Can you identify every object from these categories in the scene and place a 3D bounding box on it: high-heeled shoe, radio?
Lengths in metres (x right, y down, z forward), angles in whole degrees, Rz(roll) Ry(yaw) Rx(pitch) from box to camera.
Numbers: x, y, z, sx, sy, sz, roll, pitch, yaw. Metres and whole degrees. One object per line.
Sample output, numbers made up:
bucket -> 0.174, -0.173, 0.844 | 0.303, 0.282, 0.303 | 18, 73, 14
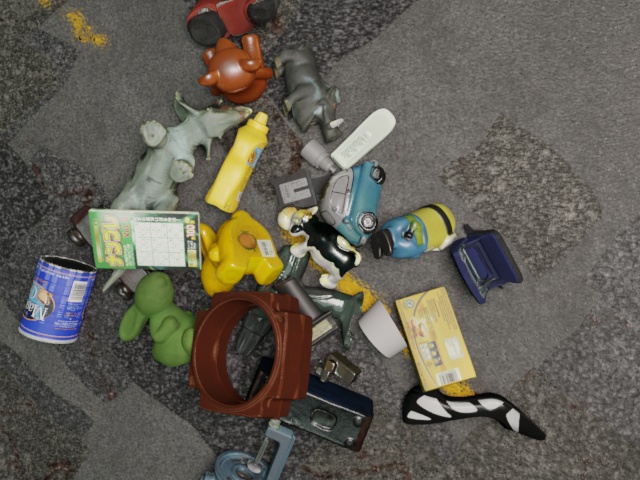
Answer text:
high-heeled shoe -> 0.281, 0.338, 0.996 | 0.249, 0.086, 0.145 | 34, 91, 8
radio -> -0.017, 0.295, 0.979 | 0.230, 0.131, 0.073 | 21, 90, 1

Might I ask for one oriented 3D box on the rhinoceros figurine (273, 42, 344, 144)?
rhinoceros figurine -> -0.019, -0.269, 1.001 | 0.112, 0.073, 0.190 | -21, 89, -9

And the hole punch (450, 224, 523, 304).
hole punch -> 0.285, 0.048, 0.971 | 0.092, 0.116, 0.142 | -32, 92, -5

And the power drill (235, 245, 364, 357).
power drill -> -0.031, 0.138, 1.008 | 0.207, 0.086, 0.232 | 19, 89, 9

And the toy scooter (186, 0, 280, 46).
toy scooter -> -0.156, -0.430, 0.988 | 0.184, 0.075, 0.135 | -9, 52, 18

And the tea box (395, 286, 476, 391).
tea box -> 0.206, 0.181, 0.978 | 0.098, 0.068, 0.169 | -15, 71, 2

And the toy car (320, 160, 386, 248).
toy car -> 0.053, -0.071, 0.975 | 0.103, 0.109, 0.161 | 12, 87, -12

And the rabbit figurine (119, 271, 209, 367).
rabbit figurine -> -0.286, 0.136, 0.994 | 0.159, 0.121, 0.170 | -17, 106, 23

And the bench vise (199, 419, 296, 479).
bench vise -> -0.100, 0.435, 0.991 | 0.224, 0.129, 0.240 | 23, 99, 2

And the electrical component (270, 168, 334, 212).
electrical component -> -0.028, -0.095, 1.013 | 0.119, 0.048, 0.074 | -12, 91, 4

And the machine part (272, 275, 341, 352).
machine part -> -0.029, 0.123, 0.952 | 0.084, 0.039, 0.139 | -39, 88, 10

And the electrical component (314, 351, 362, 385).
electrical component -> 0.032, 0.239, 0.996 | 0.078, 0.102, 0.045 | 36, 96, 10

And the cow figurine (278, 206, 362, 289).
cow figurine -> -0.004, -0.003, 0.945 | 0.167, 0.098, 0.068 | 47, 54, 4

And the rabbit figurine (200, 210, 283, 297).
rabbit figurine -> -0.173, 0.035, 0.979 | 0.173, 0.122, 0.162 | -49, 63, 41

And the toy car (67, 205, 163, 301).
toy car -> -0.389, 0.022, 1.023 | 0.089, 0.053, 0.202 | -41, 94, 1

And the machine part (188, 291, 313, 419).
machine part -> -0.119, 0.187, 0.893 | 0.201, 0.087, 0.201 | -4, 73, 32

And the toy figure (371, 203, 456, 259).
toy figure -> 0.172, -0.014, 0.958 | 0.180, 0.082, 0.089 | -10, 109, -34

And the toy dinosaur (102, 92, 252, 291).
toy dinosaur -> -0.290, -0.107, 0.973 | 0.131, 0.192, 0.404 | 35, 106, -11

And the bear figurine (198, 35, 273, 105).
bear figurine -> -0.155, -0.307, 0.938 | 0.120, 0.196, 0.132 | -20, 90, 5
